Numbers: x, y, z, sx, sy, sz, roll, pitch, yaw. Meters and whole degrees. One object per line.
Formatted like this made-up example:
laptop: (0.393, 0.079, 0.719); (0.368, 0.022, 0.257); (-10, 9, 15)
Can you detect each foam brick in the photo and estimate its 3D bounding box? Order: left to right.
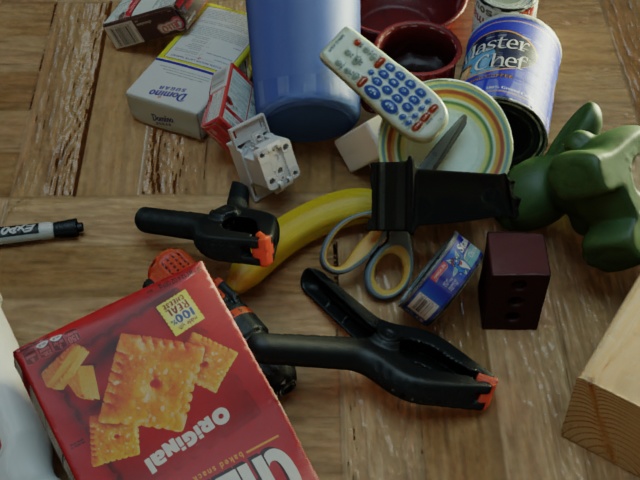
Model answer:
foam brick: (0.174, 0.037, 0.962); (0.053, 0.078, 0.051); (1, 47, 1)

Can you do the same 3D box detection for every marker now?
marker: (-0.293, -0.006, 1.045); (0.121, 0.020, 0.020); (-6, 49, -5)

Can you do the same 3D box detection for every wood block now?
wood block: (0.294, 0.089, 0.906); (0.090, 0.091, 0.205); (26, 54, 22)

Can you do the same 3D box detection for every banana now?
banana: (-0.011, -0.007, 1.023); (0.197, 0.037, 0.070); (-24, 32, -14)

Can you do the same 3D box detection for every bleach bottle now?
bleach bottle: (-0.263, 0.148, 0.864); (0.103, 0.068, 0.251); (-47, 56, 11)

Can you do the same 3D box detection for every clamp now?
clamp: (-0.083, -0.017, 1.003); (0.120, 0.039, 0.172); (-29, 34, -32)
clamp: (0.051, 0.090, 0.929); (0.210, 0.036, 0.164); (18, 26, 3)

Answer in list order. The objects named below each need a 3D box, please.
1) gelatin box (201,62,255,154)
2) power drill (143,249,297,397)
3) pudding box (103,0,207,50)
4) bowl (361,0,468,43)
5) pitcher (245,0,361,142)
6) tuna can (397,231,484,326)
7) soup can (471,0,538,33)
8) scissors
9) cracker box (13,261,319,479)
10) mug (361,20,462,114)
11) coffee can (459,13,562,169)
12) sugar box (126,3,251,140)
gelatin box: (-0.085, -0.129, 1.117); (0.030, 0.073, 0.089); (-23, 42, 31)
power drill: (-0.137, 0.107, 0.921); (0.187, 0.057, 0.185); (-32, 56, -27)
pudding box: (-0.186, -0.271, 1.237); (0.114, 0.039, 0.090); (-5, 42, 32)
bowl: (0.090, -0.268, 1.247); (0.162, 0.055, 0.162); (0, 48, 0)
pitcher: (-0.017, -0.228, 1.139); (0.145, 0.149, 0.243); (-18, 65, 38)
tuna can: (0.108, 0.035, 0.957); (0.034, 0.086, 0.086); (38, 56, 2)
soup can: (0.202, -0.234, 1.185); (0.068, 0.102, 0.068); (0, 48, 0)
scissors: (0.090, -0.023, 1.006); (0.201, 0.016, 0.096); (-38, 91, -10)
cracker box: (-0.117, 0.147, 0.824); (0.164, 0.072, 0.214); (-25, 77, -19)
mug: (0.093, -0.171, 1.144); (0.117, 0.081, 0.093); (-28, 54, -22)
coffee can: (0.194, -0.154, 1.114); (0.103, 0.103, 0.140); (10, 50, 10)
sugar box: (-0.130, -0.190, 1.189); (0.093, 0.048, 0.176); (19, 54, 19)
